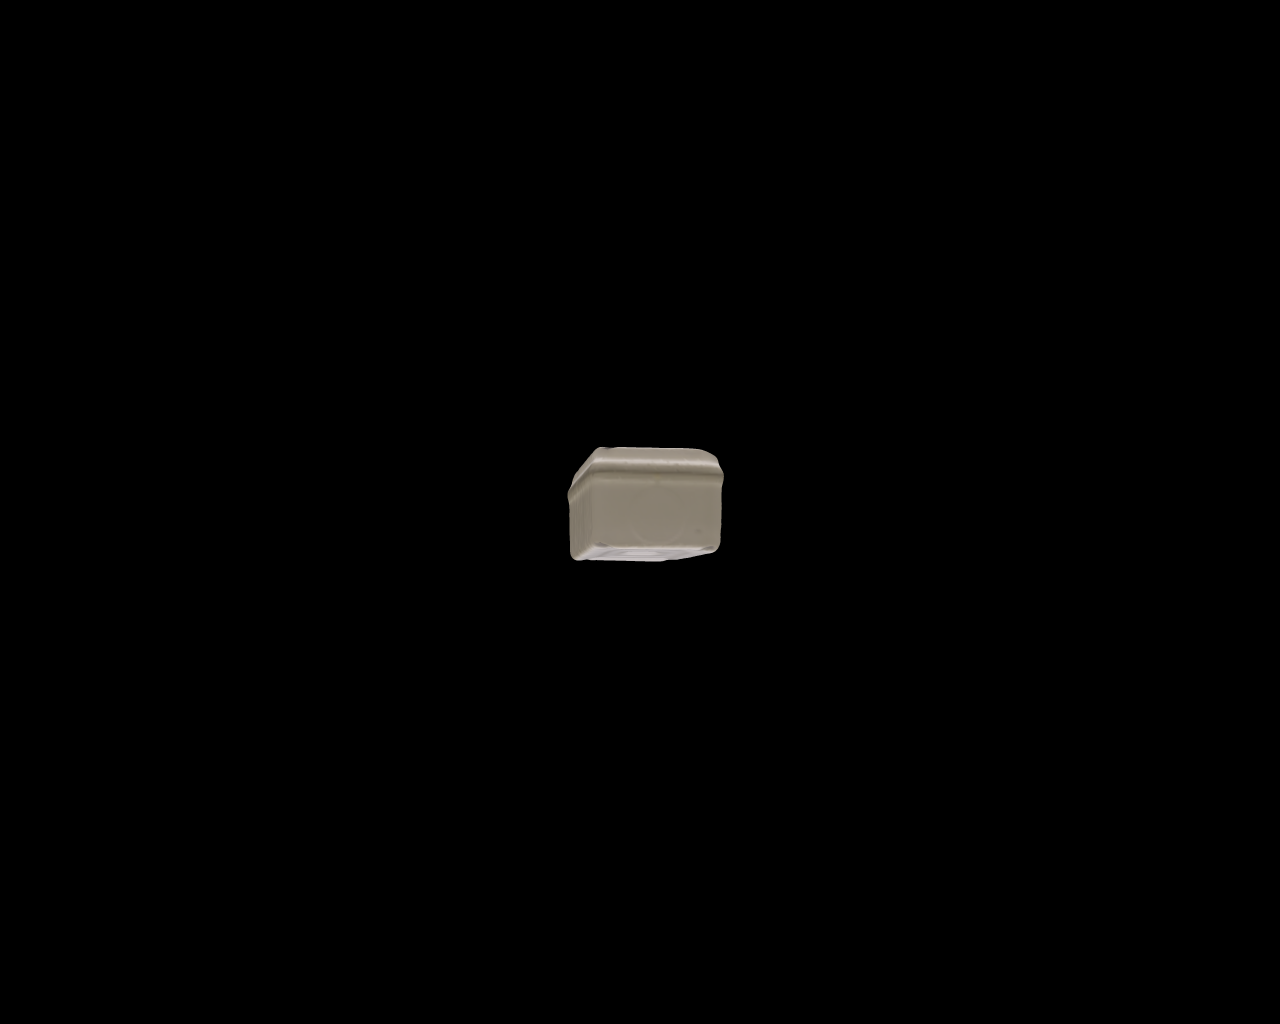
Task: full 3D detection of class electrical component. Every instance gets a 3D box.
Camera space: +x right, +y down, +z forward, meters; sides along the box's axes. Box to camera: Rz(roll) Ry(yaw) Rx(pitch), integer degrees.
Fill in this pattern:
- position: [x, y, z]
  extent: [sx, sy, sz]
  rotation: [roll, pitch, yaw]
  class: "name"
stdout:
- position: [0.001, -0.003, 0.650]
  extent: [0.078, 0.057, 0.113]
  rotation: [1, -7, -11]
  class: "electrical component"
